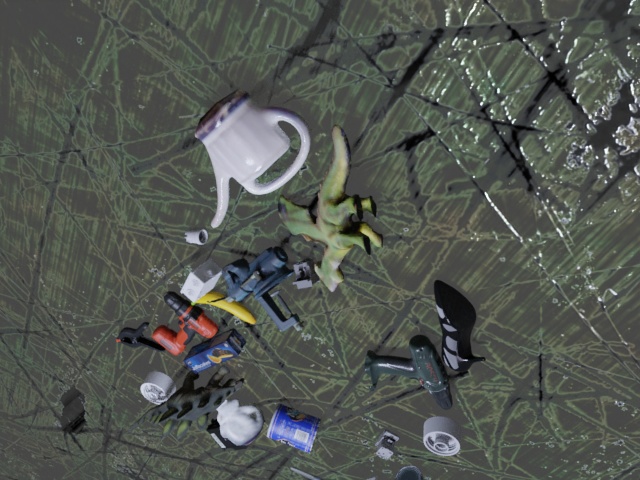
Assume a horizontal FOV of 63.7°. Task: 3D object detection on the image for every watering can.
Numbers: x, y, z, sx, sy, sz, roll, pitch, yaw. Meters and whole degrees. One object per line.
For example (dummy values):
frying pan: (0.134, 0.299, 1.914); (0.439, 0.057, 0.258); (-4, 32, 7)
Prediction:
watering can: (-0.183, -0.181, 1.126); (0.343, 0.106, 0.222); (-36, 106, 24)

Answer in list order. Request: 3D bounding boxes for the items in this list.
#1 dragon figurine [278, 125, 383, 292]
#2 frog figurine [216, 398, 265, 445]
dragon figurine: (0.004, -0.058, 1.155); (0.242, 0.124, 0.403); (-2, 119, 30)
frog figurine: (-0.257, 0.555, 1.616); (0.137, 0.123, 0.159); (-35, 97, -1)
